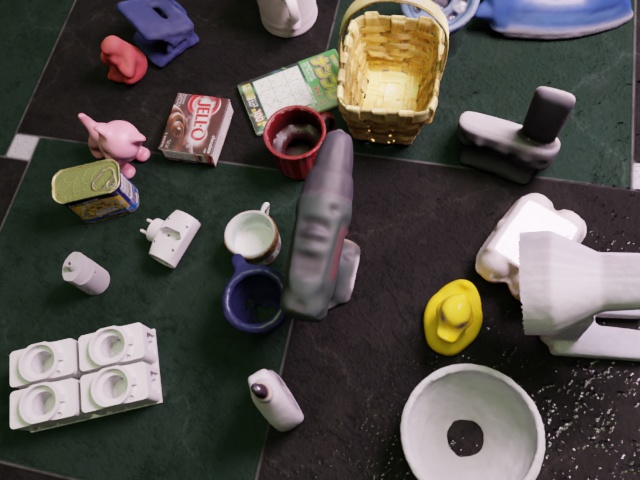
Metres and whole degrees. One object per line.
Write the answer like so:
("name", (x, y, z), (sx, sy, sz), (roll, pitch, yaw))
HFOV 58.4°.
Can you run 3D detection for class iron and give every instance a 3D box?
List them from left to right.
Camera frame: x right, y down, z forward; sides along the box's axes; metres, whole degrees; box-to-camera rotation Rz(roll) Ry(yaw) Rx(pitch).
("iron", (0.381, -0.407, 0.902), (0.258, 0.141, 0.118), (6, 69, 8))

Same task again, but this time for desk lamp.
("desk lamp", (0.320, 0.067, 0.682), (0.203, 0.214, 0.118), (3, 69, 7))

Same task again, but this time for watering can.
("watering can", (-0.068, -0.439, 0.932), (0.101, 0.194, 0.172), (-38, 70, -9))

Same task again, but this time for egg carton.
("egg carton", (0.288, 0.009, 0.786), (0.107, 0.069, 0.150), (33, 75, 17))

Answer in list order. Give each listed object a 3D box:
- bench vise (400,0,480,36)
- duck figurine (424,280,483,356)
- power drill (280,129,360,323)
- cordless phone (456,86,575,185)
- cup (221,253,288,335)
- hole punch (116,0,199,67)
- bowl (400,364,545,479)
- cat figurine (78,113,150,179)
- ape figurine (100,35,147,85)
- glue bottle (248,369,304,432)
("bench vise", (0.186, -0.417, 0.883), (0.121, 0.220, 0.207), (2, 69, 7))
("duck figurine", (0.178, 0.095, 0.754), (0.077, 0.086, 0.105), (22, 72, 14))
("power drill", (0.007, 0.003, 0.742), (0.075, 0.208, 0.230), (9, 70, 10))
("cordless phone", (0.270, -0.168, 0.795), (0.147, 0.185, 0.094), (18, 71, 13))
("cup", (-0.085, 0.080, 0.782), (0.092, 0.095, 0.117), (-28, 68, -5))
("hole punch", (-0.277, -0.375, 0.983), (0.101, 0.091, 0.108), (-40, 70, -10))
("bowl", (0.181, 0.241, 0.703), (0.167, 0.075, 0.167), (-2, 68, 5))
("cat figurine", (-0.321, -0.157, 0.887), (0.127, 0.118, 0.067), (33, 75, 17))
("ape figurine", (-0.336, -0.307, 0.962), (0.076, 0.092, 0.077), (-28, 68, -5))
("glue bottle", (-0.061, 0.190, 0.694), (0.037, 0.173, 0.078), (-31, 69, -6))
